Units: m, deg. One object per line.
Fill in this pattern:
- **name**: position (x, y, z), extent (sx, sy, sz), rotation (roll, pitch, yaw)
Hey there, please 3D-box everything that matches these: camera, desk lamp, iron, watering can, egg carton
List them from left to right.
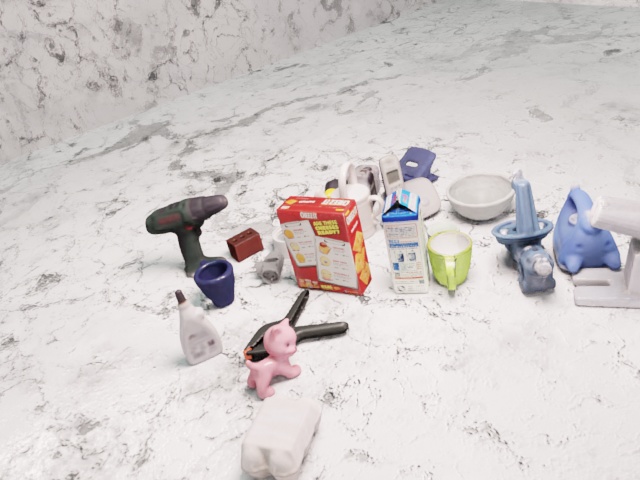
- **egg carton**: position (-0.061, 0.318, 0.929), extent (0.107, 0.069, 0.150), rotation (0, 34, 22)
- **watering can**: position (0.069, -0.100, 1.418), extent (0.172, 0.194, 0.101), rotation (-10, 32, 6)
- **camera**: position (0.088, -0.153, 1.583), extent (0.136, 0.101, 0.143), rotation (-1, 34, 20)
- **iron**: position (0.544, -0.044, 1.195), extent (0.118, 0.142, 0.258), rotation (-6, 33, 13)
- **desk lamp**: position (0.566, 0.014, 1.027), extent (0.202, 0.214, 0.118), rotation (-1, 34, 20)

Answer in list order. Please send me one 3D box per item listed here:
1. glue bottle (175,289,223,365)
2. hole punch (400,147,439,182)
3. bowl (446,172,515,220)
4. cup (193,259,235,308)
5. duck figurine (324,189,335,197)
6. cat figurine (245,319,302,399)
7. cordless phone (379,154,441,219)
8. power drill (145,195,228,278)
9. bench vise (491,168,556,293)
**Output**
- **glue bottle**: position (-0.253, 0.168, 1.141), extent (0.078, 0.173, 0.037), rotation (-22, 33, -13)
- **hole punch**: position (0.265, -0.199, 1.595), extent (0.101, 0.091, 0.108), rotation (-33, 36, -28)
- **bowl**: position (0.394, -0.097, 1.400), extent (0.167, 0.075, 0.167), rotation (-10, 32, 6)
- **cup**: position (-0.238, 0.101, 1.315), extent (0.092, 0.095, 0.117), rotation (-29, 35, -22)
- **duck figurine**: position (0.032, -0.092, 1.523), extent (0.077, 0.086, 0.105), rotation (7, 37, 30)
- **cat figurine**: position (-0.087, 0.210, 1.064), extent (0.128, 0.118, 0.067), rotation (-35, 38, -30)
- **cordless phone**: position (0.218, -0.135, 1.424), extent (0.148, 0.185, 0.094), rotation (-24, 33, -16)
- **power drill**: position (-0.306, -0.012, 1.411), extent (0.229, 0.209, 0.075), rotation (-4, 33, 15)
- **bench vise**: position (0.421, -0.021, 1.132), extent (0.121, 0.220, 0.207), rotation (-20, 32, -9)
